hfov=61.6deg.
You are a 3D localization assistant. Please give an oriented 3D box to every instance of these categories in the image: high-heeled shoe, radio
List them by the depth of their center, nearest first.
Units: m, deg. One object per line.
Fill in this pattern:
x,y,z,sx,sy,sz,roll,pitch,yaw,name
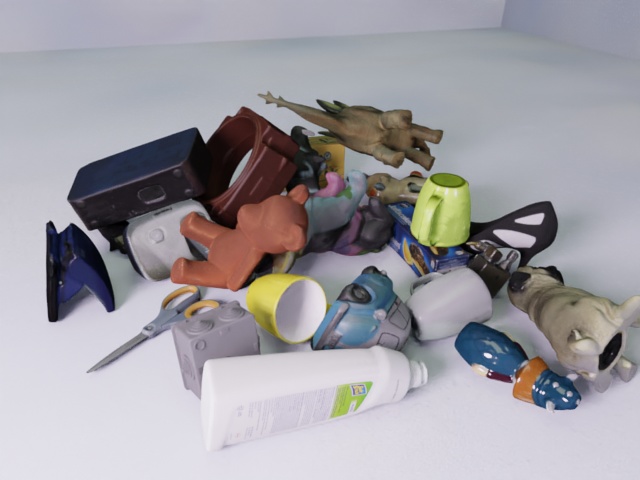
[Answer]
0.262,-0.034,0.886,0.086,0.145,0.249,-25,41,-39,high-heeled shoe
-0.303,-0.103,0.915,0.230,0.073,0.131,-19,37,6,radio

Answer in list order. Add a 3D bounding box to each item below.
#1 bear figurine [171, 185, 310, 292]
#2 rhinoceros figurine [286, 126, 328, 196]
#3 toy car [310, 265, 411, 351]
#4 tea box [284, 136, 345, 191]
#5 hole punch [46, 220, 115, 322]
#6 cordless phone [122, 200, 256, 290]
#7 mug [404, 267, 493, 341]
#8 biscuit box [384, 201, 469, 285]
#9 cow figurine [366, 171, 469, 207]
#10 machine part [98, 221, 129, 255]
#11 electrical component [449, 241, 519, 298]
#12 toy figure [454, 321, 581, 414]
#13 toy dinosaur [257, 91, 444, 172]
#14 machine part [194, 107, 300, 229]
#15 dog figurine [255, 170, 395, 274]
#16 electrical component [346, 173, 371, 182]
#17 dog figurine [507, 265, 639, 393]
-0.105,-0.006,0.734,0.132,0.196,0.120,21,54,-26,bear figurine
-0.035,-0.131,1.028,0.112,0.073,0.190,-7,69,-13,rhinoceros figurine
0.064,0.108,0.693,0.103,0.109,0.161,37,28,12,toy car
-0.036,-0.163,1.144,0.170,0.098,0.068,-8,31,-13,tea box
-0.345,0.042,0.768,0.092,0.115,0.142,-3,30,-24,hole punch
-0.201,0.031,0.835,0.184,0.088,0.146,41,45,22,cordless phone
0.163,0.085,0.743,0.107,0.080,0.110,-22,42,-19,mug
0.165,0.004,0.901,0.063,0.059,0.203,-10,32,-18,biscuit box
0.178,-0.084,1.036,0.195,0.085,0.127,16,27,21,cow figurine
-0.348,-0.018,0.941,0.139,0.039,0.084,26,46,33,machine part
0.239,0.047,0.802,0.078,0.102,0.045,15,22,-32,electrical component
0.238,0.154,0.648,0.155,0.064,0.057,34,2,36,toy figure
0.089,-0.210,1.036,0.199,0.105,0.471,24,10,36,toy dinosaur
-0.145,-0.130,0.976,0.087,0.201,0.202,30,10,-38,machine part
-0.002,-0.003,0.870,0.219,0.191,0.109,-46,29,-15,dog figurine
0.100,-0.118,1.145,0.063,0.021,0.094,-14,34,-24,electrical component
0.300,0.092,0.688,0.172,0.121,0.191,22,6,-44,dog figurine
